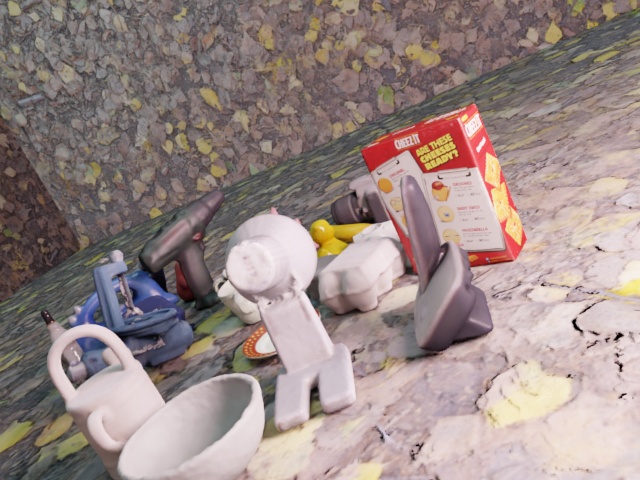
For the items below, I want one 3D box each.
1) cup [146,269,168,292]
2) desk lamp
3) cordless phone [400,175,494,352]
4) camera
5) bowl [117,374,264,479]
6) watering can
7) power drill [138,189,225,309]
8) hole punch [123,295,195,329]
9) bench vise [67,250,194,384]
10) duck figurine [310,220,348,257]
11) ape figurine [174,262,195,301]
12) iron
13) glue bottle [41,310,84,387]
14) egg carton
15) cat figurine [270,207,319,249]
[{"bbox_3d":[-0.407,0.115,1.402,0.092,0.095,0.117,-33,17,-24],"label":"cup"},{"bbox_3d":[-0.044,0.079,0.700,0.118,0.214,0.203,-25,15,4],"label":"desk lamp"},{"bbox_3d":[0.125,0.022,0.671,0.094,0.185,0.147,-23,16,12],"label":"cordless phone"},{"bbox_3d":[0.095,-0.091,1.259,0.136,0.101,0.143,-19,17,23],"label":"camera"},{"bbox_3d":[-0.125,0.223,0.619,0.167,0.075,0.167,-24,15,7],"label":"bowl"},{"bbox_3d":[-0.266,0.193,0.722,0.101,0.194,0.172,-33,17,-23],"label":"watering can"},{"bbox_3d":[-0.259,0.029,1.226,0.230,0.209,0.075,-35,18,-30],"label":"power drill"},{"bbox_3d":[-0.316,0.162,1.105,0.100,0.091,0.109,-8,24,49],"label":"hole punch"},{"bbox_3d":[-0.327,0.140,0.947,0.121,0.220,0.208,-17,18,29],"label":"bench vise"},{"bbox_3d":[0.010,0.004,1.109,0.077,0.086,0.104,-22,16,14],"label":"duck figurine"},{"bbox_3d":[-0.304,0.089,1.325,0.076,0.092,0.078,-24,15,7],"label":"ape figurine"},{"bbox_3d":[-0.442,0.159,1.221,0.259,0.141,0.118,-35,18,-30],"label":"iron"},{"bbox_3d":[-0.459,0.201,1.046,0.037,0.173,0.078,-37,19,-35],"label":"glue bottle"},{"bbox_3d":[0.067,0.052,0.890,0.107,0.069,0.151,-12,20,41],"label":"egg carton"},{"bbox_3d":[-0.079,-0.016,1.260,0.127,0.118,0.067,-9,23,47],"label":"cat figurine"}]
